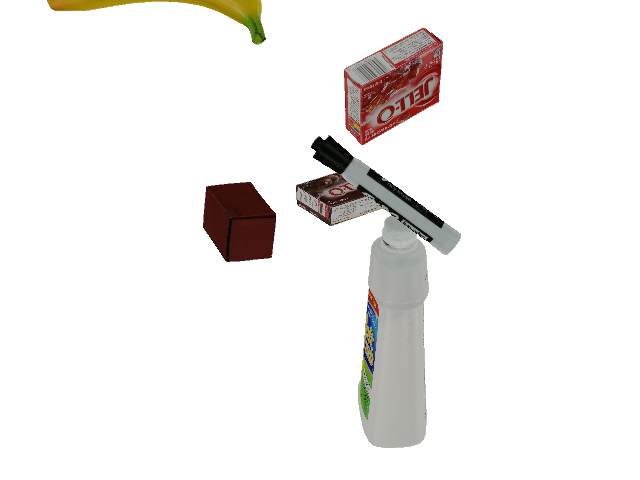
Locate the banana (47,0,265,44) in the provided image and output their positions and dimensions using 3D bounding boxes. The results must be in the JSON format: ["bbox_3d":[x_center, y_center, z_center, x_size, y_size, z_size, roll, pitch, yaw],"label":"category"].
[{"bbox_3d":[-0.130,-0.208,0.888,0.198,0.069,0.037,11,-41,16],"label":"banana"}]

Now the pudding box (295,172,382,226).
[{"bbox_3d":[0.033,-0.067,1.621,0.113,0.039,0.090,-21,34,-30],"label":"pudding box"}]

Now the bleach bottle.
[{"bbox_3d":[0.072,0.080,1.028,0.068,0.251,0.102,-3,36,-3],"label":"bleach bottle"}]

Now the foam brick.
[{"bbox_3d":[-0.085,-0.020,1.107,0.052,0.051,0.078,-5,31,-23],"label":"foam brick"}]

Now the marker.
[{"bbox_3d":[0.044,-0.032,0.737,0.121,0.020,0.020,36,-4,-6],"label":"marker"}]

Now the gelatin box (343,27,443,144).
[{"bbox_3d":[0.064,-0.133,0.924,0.089,0.030,0.073,-30,-32,-18],"label":"gelatin box"}]
